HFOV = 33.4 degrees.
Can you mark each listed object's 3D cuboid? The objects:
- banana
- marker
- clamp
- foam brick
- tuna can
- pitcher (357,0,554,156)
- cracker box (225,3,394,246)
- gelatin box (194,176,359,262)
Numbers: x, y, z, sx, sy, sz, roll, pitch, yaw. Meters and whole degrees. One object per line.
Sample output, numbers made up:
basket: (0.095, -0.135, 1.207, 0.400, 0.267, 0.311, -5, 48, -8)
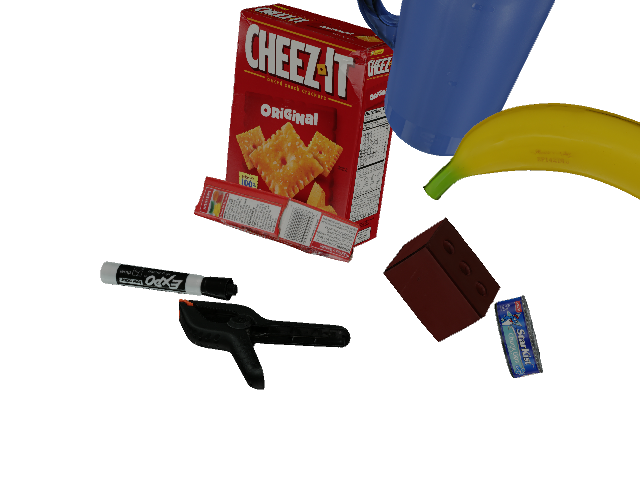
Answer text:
banana: (0.160, -0.033, 0.582, 0.198, 0.070, 0.037, 16, 18, 13)
marker: (-0.126, 0.034, 0.892, 0.121, 0.020, 0.020, 7, 2, 18)
clamp: (-0.093, 0.112, 1.237, 0.210, 0.036, 0.164, 14, 22, 29)
foam brick: (0.100, 0.033, 0.879, 0.051, 0.078, 0.052, -34, 8, 36)
tuna can: (0.214, 0.105, 1.154, 0.034, 0.086, 0.086, -14, -3, 12)
pitcher: (0.117, -0.190, 0.935, 0.144, 0.149, 0.243, -19, -29, -20)
cracker box: (-0.013, -0.116, 1.087, 0.164, 0.214, 0.071, 23, 29, 31)
gelatin box: (-0.027, -0.013, 0.712, 0.073, 0.030, 0.089, 17, -1, 35)
